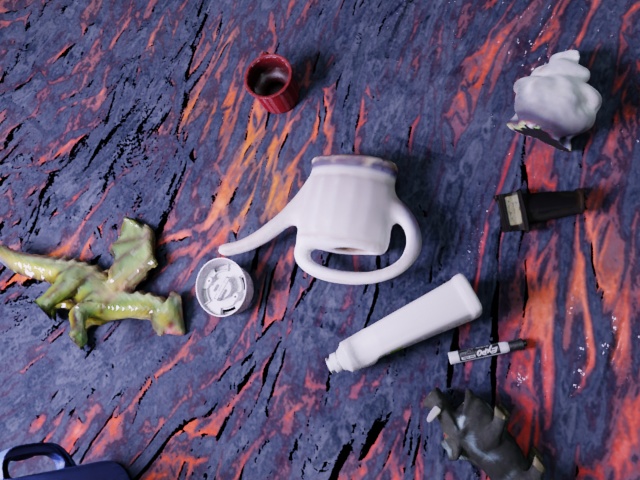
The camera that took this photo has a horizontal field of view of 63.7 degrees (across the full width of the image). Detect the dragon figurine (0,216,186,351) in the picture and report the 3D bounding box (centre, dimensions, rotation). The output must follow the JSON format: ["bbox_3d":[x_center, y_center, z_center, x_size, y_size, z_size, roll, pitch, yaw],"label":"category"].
[{"bbox_3d":[-0.416,0.059,0.972,0.414,0.120,0.246,39,69,17],"label":"dragon figurine"}]

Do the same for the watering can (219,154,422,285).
[{"bbox_3d":[0.003,-0.044,0.883,0.348,0.103,0.227,7,76,13],"label":"watering can"}]

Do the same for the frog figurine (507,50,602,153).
[{"bbox_3d":[0.393,-0.243,0.845,0.139,0.122,0.159,29,95,37],"label":"frog figurine"}]
